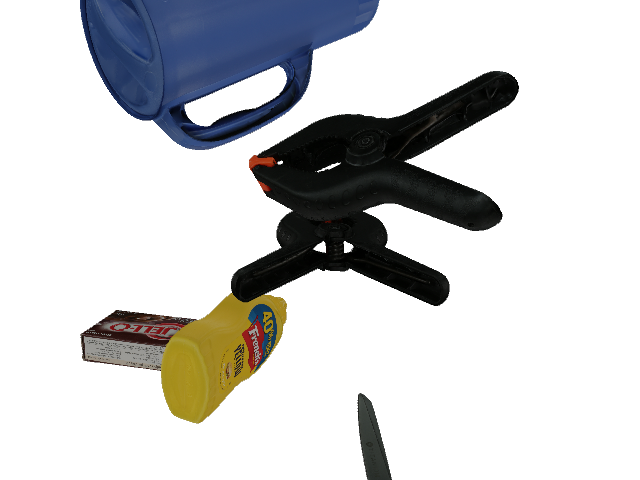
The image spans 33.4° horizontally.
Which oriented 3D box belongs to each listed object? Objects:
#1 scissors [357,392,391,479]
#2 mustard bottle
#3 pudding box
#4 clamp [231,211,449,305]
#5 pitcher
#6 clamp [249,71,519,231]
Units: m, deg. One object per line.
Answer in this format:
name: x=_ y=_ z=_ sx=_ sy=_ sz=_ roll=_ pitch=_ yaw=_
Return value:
scissors: x=0.055 y=0.156 z=0.603 sx=0.096 sy=0.016 sz=0.201 roll=10 pitch=31 yaw=6
mustard bottle: x=-0.089 y=0.104 z=1.105 sx=0.058 sy=0.096 sz=0.191 roll=13 pitch=26 yaw=24
pudding box: x=-0.211 y=0.117 z=1.256 sx=0.114 sy=0.039 sz=0.090 roll=3 pitch=15 yaw=16
clamp: x=0.021 y=0.008 z=0.883 sx=0.164 sy=0.036 sz=0.210 roll=4 pitch=19 yaw=3
pitcher: x=-0.066 y=-0.190 z=0.908 sx=0.242 sy=0.149 sz=0.145 roll=-24 pitch=44 yaw=-30
clamp: x=0.037 y=-0.041 z=0.640 sx=0.172 sy=0.039 sz=0.120 roll=-14 pitch=38 yaw=19
